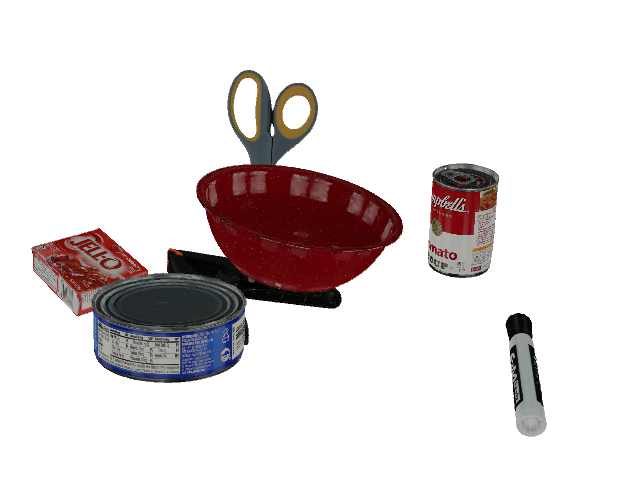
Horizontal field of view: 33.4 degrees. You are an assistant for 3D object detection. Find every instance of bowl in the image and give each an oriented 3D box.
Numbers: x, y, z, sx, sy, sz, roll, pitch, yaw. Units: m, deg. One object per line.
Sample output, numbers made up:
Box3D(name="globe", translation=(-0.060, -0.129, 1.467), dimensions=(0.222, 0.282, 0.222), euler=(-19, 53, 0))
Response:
Box3D(name="bowl", translation=(-0.020, -0.005, 0.828), dimensions=(0.162, 0.055, 0.162), euler=(11, 23, -5))

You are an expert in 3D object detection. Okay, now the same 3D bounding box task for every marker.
Box3D(name="marker", translation=(0.139, 0.087, 0.728), dimensions=(0.020, 0.020, 0.121), euler=(0, 30, 6))

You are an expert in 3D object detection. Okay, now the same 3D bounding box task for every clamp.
Box3D(name="clamp", translation=(-0.104, 0.056, 1.196), dimensions=(0.210, 0.036, 0.164), euler=(19, 23, 29))

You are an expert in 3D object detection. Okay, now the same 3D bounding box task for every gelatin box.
Box3D(name="gelatin box", translation=(-0.213, 0.027, 0.984), dimensions=(0.073, 0.030, 0.089), euler=(-18, 40, -36))

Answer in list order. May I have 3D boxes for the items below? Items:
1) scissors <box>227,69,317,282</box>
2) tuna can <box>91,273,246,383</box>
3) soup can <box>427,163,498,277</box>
Box3D(name="scissors", translation=(-0.040, -0.067, 1.031), dimensions=(0.096, 0.202, 0.016), euler=(-10, 3, -6))
Box3D(name="tuna can", translation=(-0.085, 0.048, 0.600), dimensions=(0.086, 0.034, 0.086), euler=(2, 17, -1))
Box3D(name="soup can", translation=(0.147, -0.021, 1.111), dimensions=(0.068, 0.102, 0.068), euler=(1, 26, 0))
